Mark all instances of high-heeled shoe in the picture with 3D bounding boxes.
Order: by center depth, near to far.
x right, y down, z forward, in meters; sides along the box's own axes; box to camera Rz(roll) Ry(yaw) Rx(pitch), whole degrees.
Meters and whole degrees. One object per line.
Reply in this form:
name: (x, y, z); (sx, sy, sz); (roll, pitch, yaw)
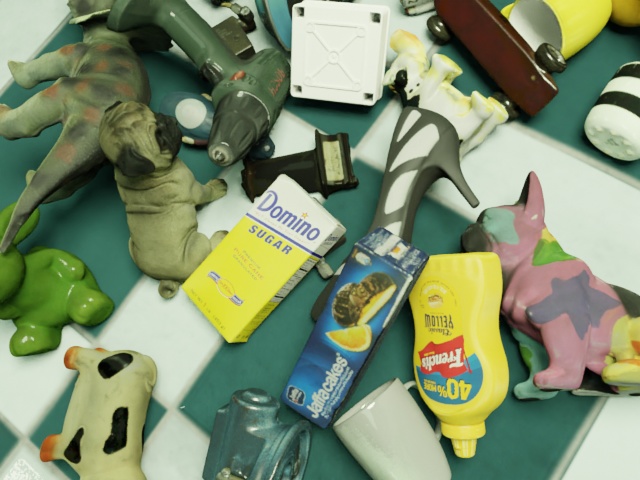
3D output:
high-heeled shoe: (0.057, -0.031, 0.589); (0.249, 0.086, 0.145); (-38, 64, 12)

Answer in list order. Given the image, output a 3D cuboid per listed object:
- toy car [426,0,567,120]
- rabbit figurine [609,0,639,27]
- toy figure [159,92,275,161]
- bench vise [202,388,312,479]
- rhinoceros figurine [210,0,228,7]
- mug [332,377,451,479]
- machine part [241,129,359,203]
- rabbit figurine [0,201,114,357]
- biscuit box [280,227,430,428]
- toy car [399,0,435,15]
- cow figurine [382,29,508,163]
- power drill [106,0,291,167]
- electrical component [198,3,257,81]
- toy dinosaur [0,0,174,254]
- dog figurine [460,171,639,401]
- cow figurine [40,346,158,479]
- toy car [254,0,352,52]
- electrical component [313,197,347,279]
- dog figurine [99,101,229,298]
toy car: (0.207, -0.233, 0.636); (0.053, 0.089, 0.202); (-15, 64, -44)
rabbit figurine: (0.390, -0.255, 0.592); (0.122, 0.162, 0.173); (-47, 54, 6)
toy figure: (-0.129, -0.140, 0.678); (0.155, 0.058, 0.064); (23, 116, 14)
bench vise: (-0.036, 0.267, 0.504); (0.241, 0.128, 0.223); (13, 78, 17)
rhinoceros figurine: (-0.092, -0.406, 0.744); (0.190, 0.073, 0.112); (-37, 70, -3)
mug: (0.083, 0.198, 0.532); (0.109, 0.081, 0.107); (-25, 75, -39)
machine part: (-0.027, -0.086, 0.653); (0.139, 0.039, 0.084); (-12, 80, 3)
rabbit figurine: (-0.329, 0.034, 0.594); (0.121, 0.170, 0.159); (-23, 72, 1)
biscuit box: (0.030, 0.089, 0.520); (0.059, 0.063, 0.202); (31, 117, 15)
toy car: (0.182, -0.366, 0.685); (0.202, 0.073, 0.056); (-40, 71, -4)
cow figurine: (0.128, -0.169, 0.635); (0.167, 0.068, 0.098); (51, 120, 21)
power drill: (-0.129, -0.198, 0.601); (0.207, 0.086, 0.232); (37, 37, -6)
electrical component: (-0.130, -0.270, 0.722); (0.102, 0.045, 0.078); (-25, 69, 1)
toy dinosaur: (-0.266, -0.169, 0.640); (0.192, 0.131, 0.405); (-21, 57, 10)
dog figurine: (0.245, 0.042, 0.534); (0.192, 0.108, 0.219); (-6, 69, 8)
cow figurine: (-0.221, 0.214, 0.569); (0.127, 0.085, 0.195); (2, 72, 16)
toy car: (-0.032, -0.331, 0.698); (0.103, 0.109, 0.161); (29, 70, 34)
electrical component: (-0.001, -0.002, 0.630); (0.063, 0.021, 0.094); (-34, 70, -3)
dog figurine: (-0.183, -0.036, 0.582); (0.121, 0.190, 0.172); (-10, 73, 6)
